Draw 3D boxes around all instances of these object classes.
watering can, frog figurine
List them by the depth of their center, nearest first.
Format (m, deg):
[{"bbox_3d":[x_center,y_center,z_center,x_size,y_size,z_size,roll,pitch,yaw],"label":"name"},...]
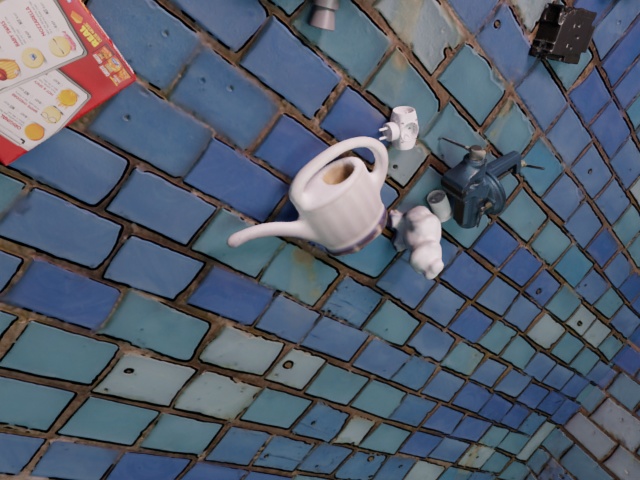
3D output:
[{"bbox_3d":[0.003,-0.050,0.995,0.349,0.106,0.220,-39,131,-6],"label":"watering can"},{"bbox_3d":[0.231,0.005,1.131,0.123,0.162,0.134,-11,123,-27],"label":"frog figurine"}]
